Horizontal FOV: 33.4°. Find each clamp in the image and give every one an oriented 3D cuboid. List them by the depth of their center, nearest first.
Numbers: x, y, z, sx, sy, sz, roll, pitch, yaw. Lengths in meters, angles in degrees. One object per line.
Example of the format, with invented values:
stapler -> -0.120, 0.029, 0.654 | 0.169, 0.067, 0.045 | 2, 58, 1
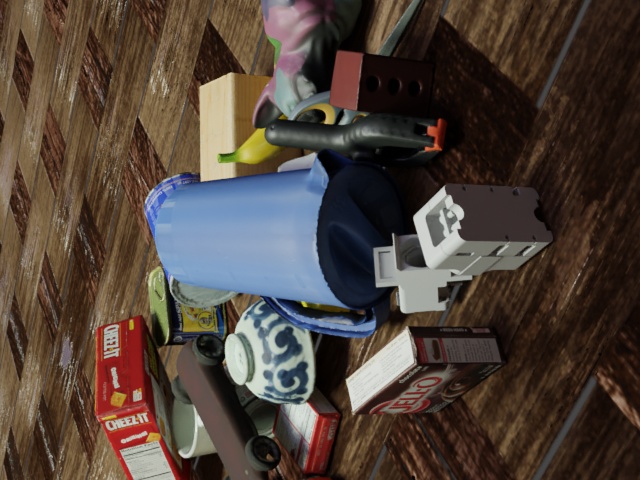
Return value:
clamp -> 0.047, -0.084, 0.985 | 0.172, 0.120, 0.039 | 3, 78, 33

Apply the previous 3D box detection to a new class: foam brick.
foam brick -> 0.056, -0.143, 0.975 | 0.051, 0.078, 0.053 | 27, 113, 60

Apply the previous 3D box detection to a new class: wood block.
wood block -> -0.078, -0.075, 1.205 | 0.090, 0.090, 0.206 | -7, 82, 60

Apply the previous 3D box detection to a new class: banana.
banana -> -0.043, -0.158, 1.154 | 0.037, 0.069, 0.197 | -20, 46, 65

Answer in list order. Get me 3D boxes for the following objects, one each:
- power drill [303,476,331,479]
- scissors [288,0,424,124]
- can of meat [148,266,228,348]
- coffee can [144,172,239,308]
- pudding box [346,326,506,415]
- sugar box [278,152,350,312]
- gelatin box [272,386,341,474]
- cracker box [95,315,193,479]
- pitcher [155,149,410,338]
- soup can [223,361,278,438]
power drill -> -0.032, 0.337, 1.141 | 0.188, 0.057, 0.184 | -38, 65, 54
scissors -> 0.029, -0.155, 1.018 | 0.016, 0.096, 0.202 | -104, 26, -52
can of meat -> -0.170, 0.086, 1.375 | 0.058, 0.083, 0.102 | -33, 61, 57
coffee can -> -0.153, -0.001, 1.327 | 0.103, 0.102, 0.140 | -64, 37, 37
pudding box -> 0.087, 0.111, 0.898 | 0.114, 0.089, 0.039 | -51, 45, 48
sugar box -> -0.008, 0.001, 1.119 | 0.093, 0.048, 0.176 | -13, 80, 62
gelatin box -> -0.015, 0.197, 1.145 | 0.089, 0.030, 0.073 | 40, 122, 55
cracker box -> -0.224, 0.231, 1.362 | 0.164, 0.072, 0.213 | -106, 1, -52
pitcher -> -0.041, 0.005, 1.029 | 0.243, 0.144, 0.149 | 1, 75, 42
soup can -> -0.084, 0.177, 1.232 | 0.102, 0.068, 0.068 | 46, 129, 51
